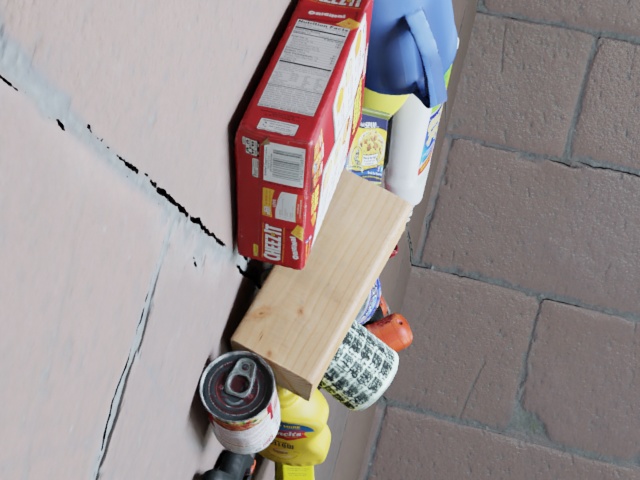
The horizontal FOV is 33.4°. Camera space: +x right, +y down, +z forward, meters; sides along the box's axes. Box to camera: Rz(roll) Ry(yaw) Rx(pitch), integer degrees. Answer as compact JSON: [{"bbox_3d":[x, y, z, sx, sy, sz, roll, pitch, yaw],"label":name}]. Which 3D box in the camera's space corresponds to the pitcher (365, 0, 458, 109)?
[{"bbox_3d":[0.079,-0.250,1.110,0.243,0.149,0.145,64,47,-71],"label":"pitcher"}]

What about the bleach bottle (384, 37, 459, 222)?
[{"bbox_3d":[0.127,-0.147,1.421,0.102,0.068,0.251,-44,145,-61],"label":"bleach bottle"}]

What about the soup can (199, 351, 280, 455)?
[{"bbox_3d":[-0.073,0.154,0.994,0.102,0.068,0.068,87,19,-62],"label":"soup can"}]

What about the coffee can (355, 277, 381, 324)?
[{"bbox_3d":[0.017,0.061,1.286,0.140,0.103,0.103,21,83,-81],"label":"coffee can"}]

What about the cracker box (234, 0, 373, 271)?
[{"bbox_3d":[-0.014,-0.107,0.965,0.164,0.072,0.213,94,12,-50],"label":"cracker box"}]

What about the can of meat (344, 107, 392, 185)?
[{"bbox_3d":[0.033,-0.104,1.181,0.101,0.058,0.084,1,95,-58],"label":"can of meat"}]

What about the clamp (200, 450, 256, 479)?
[{"bbox_3d":[-0.099,0.275,1.099,0.171,0.039,0.120,-20,125,-79],"label":"clamp"}]

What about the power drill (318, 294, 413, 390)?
[{"bbox_3d":[0.030,0.133,1.418,0.057,0.184,0.187,62,6,-16],"label":"power drill"}]

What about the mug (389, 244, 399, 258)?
[{"bbox_3d":[0.058,-0.022,1.401,0.093,0.117,0.081,-48,-174,21],"label":"mug"}]

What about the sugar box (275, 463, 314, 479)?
[{"bbox_3d":[-0.034,0.283,1.338,0.176,0.048,0.093,-100,-165,-55],"label":"sugar box"}]

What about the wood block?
[{"bbox_3d":[0.002,0.043,1.059,0.206,0.090,0.091,-60,173,-18],"label":"wood block"}]

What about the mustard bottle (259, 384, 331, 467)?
[{"bbox_3d":[-0.038,0.187,1.158,0.192,0.096,0.058,88,19,-59],"label":"mustard bottle"}]

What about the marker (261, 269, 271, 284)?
[{"bbox_3d":[-0.043,0.041,1.161,0.121,0.020,0.020,8,96,-81],"label":"marker"}]
